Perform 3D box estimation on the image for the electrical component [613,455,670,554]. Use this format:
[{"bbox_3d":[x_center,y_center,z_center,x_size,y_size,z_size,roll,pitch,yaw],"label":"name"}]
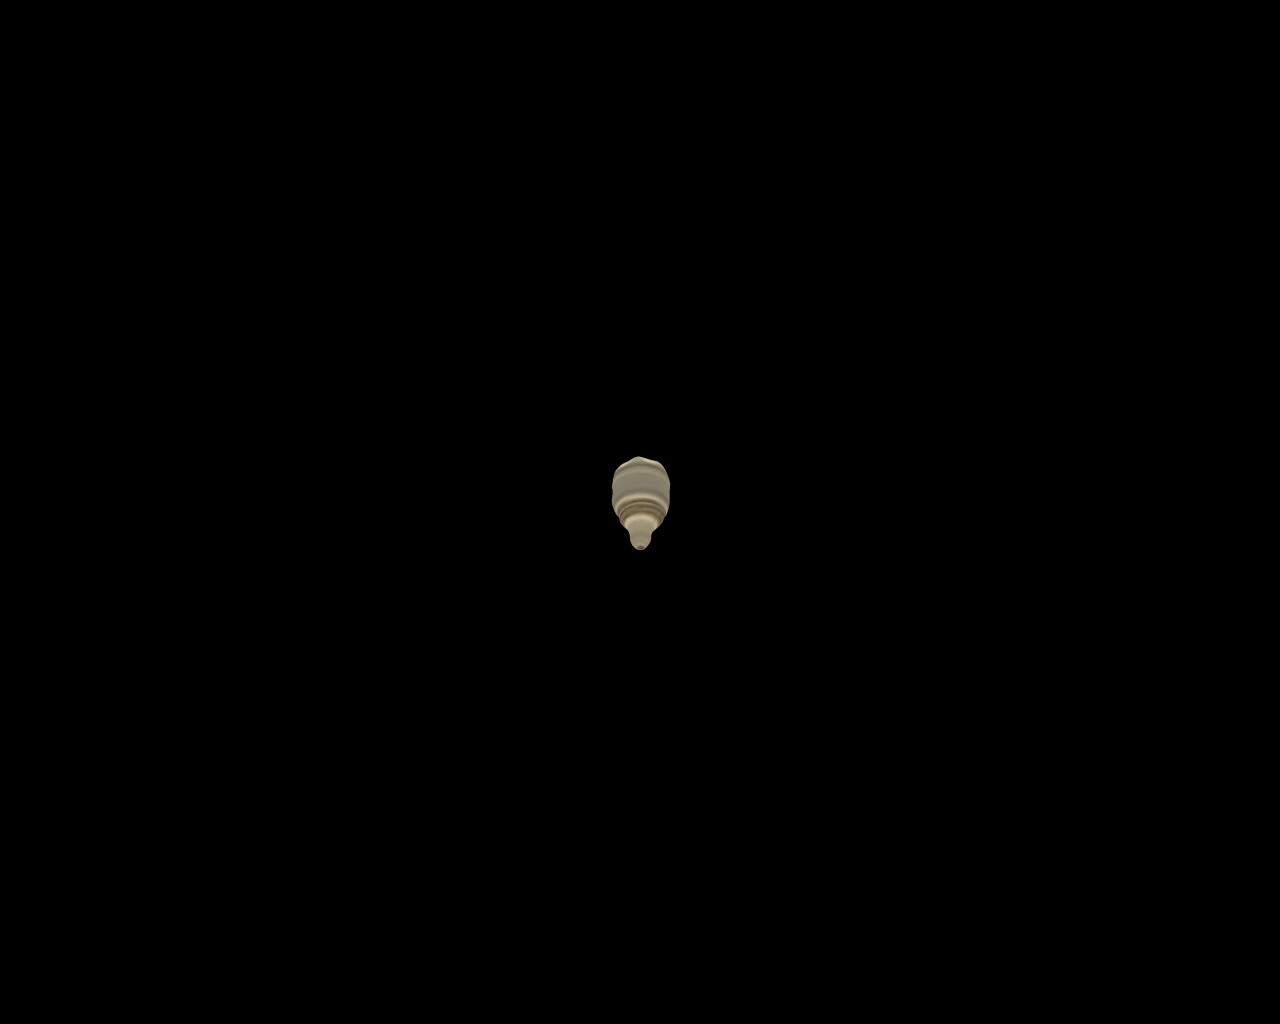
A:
[{"bbox_3d":[0.001,-0.003,0.650,0.035,0.061,0.035,0,-38,0],"label":"electrical component"}]
